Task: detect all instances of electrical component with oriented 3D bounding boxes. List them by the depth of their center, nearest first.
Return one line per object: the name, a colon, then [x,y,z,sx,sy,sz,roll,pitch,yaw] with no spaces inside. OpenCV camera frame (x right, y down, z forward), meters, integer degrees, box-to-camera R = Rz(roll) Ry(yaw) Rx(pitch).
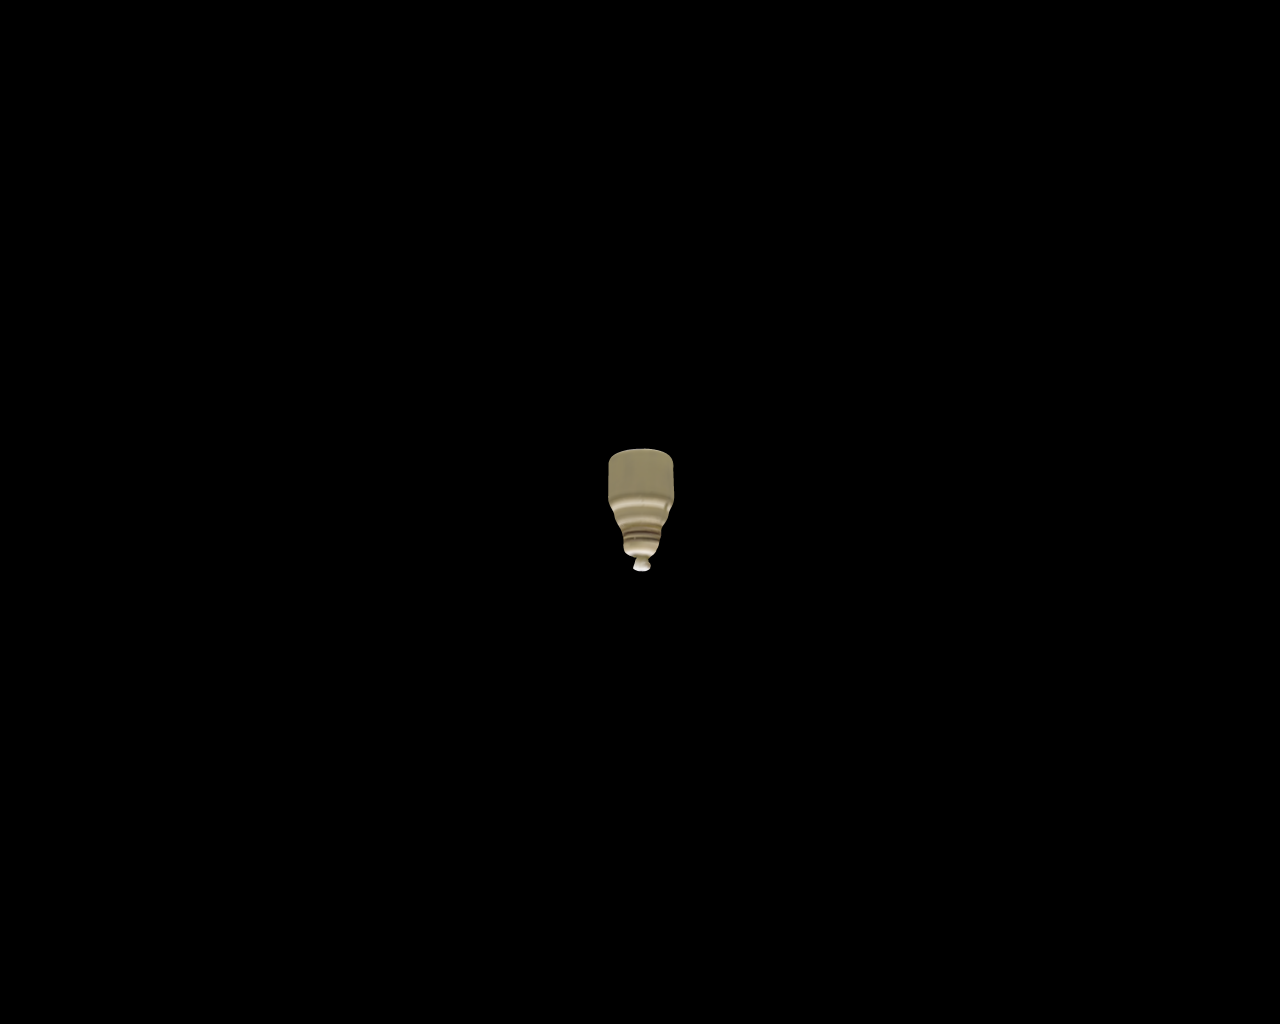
electrical component: [0.001,-0.003,0.650,0.040,0.078,0.040,0,-15,0]
